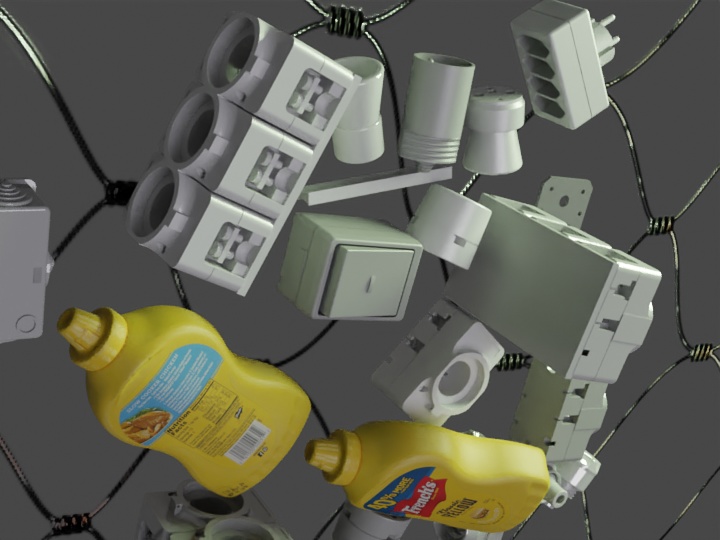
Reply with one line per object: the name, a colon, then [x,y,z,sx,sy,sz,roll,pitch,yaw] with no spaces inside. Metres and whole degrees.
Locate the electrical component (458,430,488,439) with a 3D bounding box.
electrical component: [0.103,0.167,0.928,0.043,0.043,0.062,-52,131,-1]

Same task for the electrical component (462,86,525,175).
electrical component: [0.098,-0.103,0.791,0.045,0.045,0.055,-16,120,-27]

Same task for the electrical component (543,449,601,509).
electrical component: [0.190,0.192,0.999,0.043,0.043,0.062,35,92,-40]

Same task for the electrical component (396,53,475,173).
electrical component: [0.052,-0.108,0.758,0.043,0.043,0.081,-4,114,-32]

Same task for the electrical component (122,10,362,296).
electrical component: [-0.079,-0.075,0.657,0.062,0.089,0.150,24,98,-39]

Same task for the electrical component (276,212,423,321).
electrical component: [0.000,0.000,0.765,0.096,0.061,0.061,3,110,-35]

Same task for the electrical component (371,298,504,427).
electrical component: [0.064,0.077,0.849,0.089,0.056,0.050,-48,129,-5]

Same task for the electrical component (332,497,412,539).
electrical component: [0.009,0.208,0.879,0.055,0.055,0.047,14,108,-37]

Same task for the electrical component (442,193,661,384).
electrical component: [0.143,0.012,0.808,0.062,0.150,0.089,11,106,-36]

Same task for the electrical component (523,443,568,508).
electrical component: [0.159,0.189,0.964,0.048,0.062,0.048,-15,121,-27]

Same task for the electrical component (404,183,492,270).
electrical component: [0.066,-0.033,0.798,0.055,0.055,0.047,23,95,-39]

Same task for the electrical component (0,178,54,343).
electrical component: [-0.228,-0.004,0.619,0.100,0.048,0.099,-4,114,-32]

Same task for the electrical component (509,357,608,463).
electrical component: [0.179,0.120,0.951,0.056,0.050,0.089,2,111,-34]

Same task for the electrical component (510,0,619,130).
electrical component: [0.164,-0.163,0.803,0.076,0.047,0.083,-34,127,-15]

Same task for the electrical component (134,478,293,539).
electrical component: [-0.089,0.213,0.752,0.089,0.150,0.061,3,112,-35]

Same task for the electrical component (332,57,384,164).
electrical component: [-0.003,-0.105,0.725,0.044,0.044,0.065,-24,128,-23]

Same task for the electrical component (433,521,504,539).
electrical component: [0.098,0.220,0.950,0.055,0.048,0.066,1,112,-42]
